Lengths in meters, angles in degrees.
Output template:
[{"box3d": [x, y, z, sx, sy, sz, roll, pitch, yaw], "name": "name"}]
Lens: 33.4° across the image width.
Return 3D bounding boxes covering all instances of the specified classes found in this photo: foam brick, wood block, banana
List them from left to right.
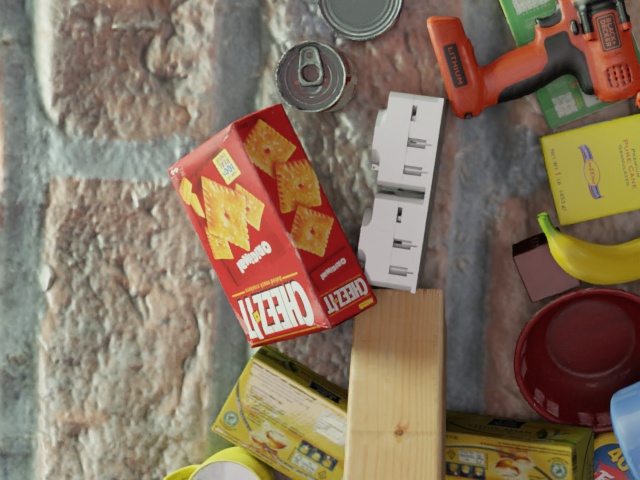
[{"box3d": [0.076, 0.157, 1.039, 0.091, 0.090, 0.206, 0, 56, 9], "name": "wood block"}, {"box3d": [0.224, 0.024, 1.060, 0.053, 0.078, 0.051, -22, 94, 12], "name": "foam brick"}, {"box3d": [0.292, 0.007, 1.018, 0.197, 0.037, 0.069, -2, 101, -27], "name": "banana"}]

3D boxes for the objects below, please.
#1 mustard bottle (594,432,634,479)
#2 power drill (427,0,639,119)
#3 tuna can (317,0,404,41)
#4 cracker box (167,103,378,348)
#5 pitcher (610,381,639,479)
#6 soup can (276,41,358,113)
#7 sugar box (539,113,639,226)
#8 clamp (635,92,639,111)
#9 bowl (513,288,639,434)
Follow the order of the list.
[{"box3d": [0.303, 0.248, 1.083, 0.096, 0.058, 0.192, 41, 101, 16], "name": "mustard bottle"}, {"box3d": [0.202, -0.205, 1.029, 0.188, 0.057, 0.184, -15, 95, 12], "name": "power drill"}, {"box3d": [0.042, -0.245, 1.079, 0.086, 0.033, 0.086, 1, 97, 9], "name": "tuna can"}, {"box3d": [-0.055, -0.007, 1.061, 0.072, 0.164, 0.214, -26, 93, -33], "name": "cracker box"}, {"box3d": [0.390, 0.137, 0.961, 0.243, 0.149, 0.145, -26, 113, 23], "name": "pitcher"}, {"box3d": [-0.001, -0.161, 1.061, 0.068, 0.102, 0.068, 1, 97, 9], "name": "soup can"}, {"box3d": [0.313, -0.077, 1.048, 0.176, 0.048, 0.093, -13, 94, 12], "name": "sugar box"}, {"box3d": [0.382, -0.109, 0.992, 0.171, 0.039, 0.120, 35, 81, 11], "name": "clamp"}, {"box3d": [0.272, 0.110, 1.062, 0.162, 0.055, 0.162, 2, 113, 6], "name": "bowl"}]
